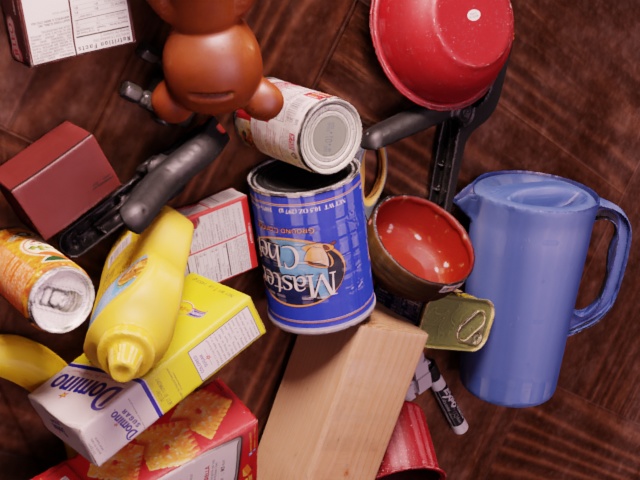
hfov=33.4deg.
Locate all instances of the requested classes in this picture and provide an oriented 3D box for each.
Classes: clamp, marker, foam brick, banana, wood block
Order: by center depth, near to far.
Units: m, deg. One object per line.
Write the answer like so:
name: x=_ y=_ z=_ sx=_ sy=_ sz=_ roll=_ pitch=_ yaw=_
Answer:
foam brick: x=-0.207 y=-0.047 z=0.837 sx=0.078 sy=0.051 sz=0.053 roll=-39 pitch=127 yaw=-20
clamp: x=-0.127 y=-0.048 z=0.857 sx=0.171 sy=0.120 sz=0.039 roll=-47 pitch=115 yaw=-27
banana: x=-0.229 y=0.138 z=0.901 sx=0.069 sy=0.037 sz=0.197 roll=-35 pitch=125 yaw=1
wood block: x=0.016 y=0.166 z=1.053 sx=0.090 sy=0.091 sz=0.206 roll=11 pitch=103 yaw=-38
clamp: x=0.126 y=-0.131 z=1.068 sx=0.164 sy=0.036 sz=0.210 roll=35 pitch=82 yaw=-48
marker: x=0.140 y=0.176 z=1.208 sx=0.020 sy=0.020 sz=0.121 roll=-42 pitch=127 yaw=-18

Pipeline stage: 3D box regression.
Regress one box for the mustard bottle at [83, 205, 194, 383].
mustard bottle: x=-0.142 y=0.050 z=0.824 sx=0.058 sy=0.191 sz=0.096 roll=37 pitch=109 yaw=-18

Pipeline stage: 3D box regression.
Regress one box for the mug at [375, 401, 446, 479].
mug: x=0.067 y=0.225 z=1.120 sx=0.117 sy=0.081 sz=0.093 roll=-23 pitch=145 yaw=15

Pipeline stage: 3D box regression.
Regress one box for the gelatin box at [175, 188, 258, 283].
gelatin box: x=-0.103 y=0.003 z=0.949 sx=0.089 sy=0.030 sz=0.073 roll=-23 pitch=120 yaw=-28

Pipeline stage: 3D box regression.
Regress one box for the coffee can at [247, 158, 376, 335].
coffee can: x=-0.006 y=0.001 z=0.975 sx=0.102 sy=0.103 sz=0.140 roll=-23 pitch=119 yaw=-30

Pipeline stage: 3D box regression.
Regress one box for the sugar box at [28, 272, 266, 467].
sugar box: x=-0.140 y=0.100 z=0.867 sx=0.176 sy=0.093 sz=0.048 roll=-36 pitch=121 yaw=-27

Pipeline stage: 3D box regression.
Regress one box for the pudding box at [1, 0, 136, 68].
pudding box: x=-0.193 y=-0.194 z=0.802 sx=0.089 sy=0.039 sz=0.113 roll=-21 pitch=120 yaw=-32

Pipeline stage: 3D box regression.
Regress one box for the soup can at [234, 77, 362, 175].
soup can: x=-0.020 y=-0.100 z=0.928 sx=0.068 sy=0.102 sz=0.068 roll=-14 pitch=114 yaw=-33

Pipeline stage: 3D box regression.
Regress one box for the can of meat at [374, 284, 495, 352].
can of meat: x=0.115 y=0.074 z=1.108 sx=0.101 sy=0.084 sz=0.057 roll=8 pitch=101 yaw=-39

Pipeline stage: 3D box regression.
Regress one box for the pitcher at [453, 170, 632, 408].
pitcher: x=0.228 y=0.055 z=1.154 sx=0.144 sy=0.149 sz=0.243 roll=-15 pitch=119 yaw=-39

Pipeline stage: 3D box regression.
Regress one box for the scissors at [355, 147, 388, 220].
scissors: x=0.025 y=-0.005 z=1.053 sx=0.096 sy=0.016 sz=0.202 roll=-2 pitch=107 yaw=-40

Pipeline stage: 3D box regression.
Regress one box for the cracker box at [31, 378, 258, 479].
cracker box: x=-0.159 y=0.238 z=0.944 sx=0.213 sy=0.072 sz=0.164 roll=-26 pitch=139 yaw=-28

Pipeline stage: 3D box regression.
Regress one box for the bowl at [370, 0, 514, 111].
bowl: x=0.128 y=-0.205 z=1.004 sx=0.161 sy=0.055 sz=0.162 roll=0 pitch=90 yaw=-29
